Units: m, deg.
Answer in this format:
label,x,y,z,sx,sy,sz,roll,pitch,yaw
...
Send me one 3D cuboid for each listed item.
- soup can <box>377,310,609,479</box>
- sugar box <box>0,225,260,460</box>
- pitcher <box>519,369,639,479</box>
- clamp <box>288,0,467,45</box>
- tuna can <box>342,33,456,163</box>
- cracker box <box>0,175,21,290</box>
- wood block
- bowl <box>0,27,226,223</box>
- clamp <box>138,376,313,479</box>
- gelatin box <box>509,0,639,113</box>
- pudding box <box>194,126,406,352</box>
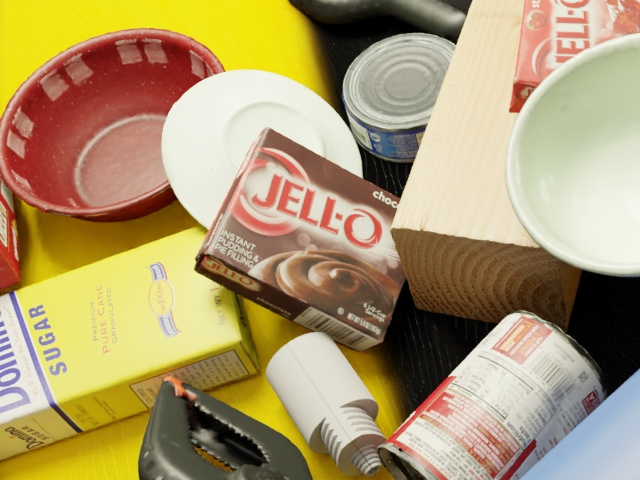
label,x,y,z,sx,sy,sz,roll,pitch,yaw
soup can,0.088,0.093,0.538,0.102,0.068,0.069,-43,56,-16
sugar box,-0.132,0.061,0.638,0.176,0.048,0.093,-18,52,2
pitcher,0.195,0.106,0.470,0.242,0.145,0.149,-38,39,-7
clamp,0.047,-0.177,0.754,0.172,0.039,0.120,-3,44,21
tuna can,0.058,-0.094,0.697,0.086,0.033,0.086,-8,55,11
cracker box,-0.308,0.000,0.693,0.213,0.072,0.164,-23,38,-1
wood block,0.120,-0.061,0.622,0.091,0.090,0.206,9,59,23
bowl,-0.132,-0.067,0.718,0.162,0.055,0.162,-6,55,9
clamp,-0.021,0.136,0.532,0.210,0.164,0.036,43,119,51
gelatin box,0.142,-0.106,0.569,0.073,0.030,0.089,8,60,10
pudding box,-0.004,0.001,0.613,0.113,0.039,0.090,29,62,-12
